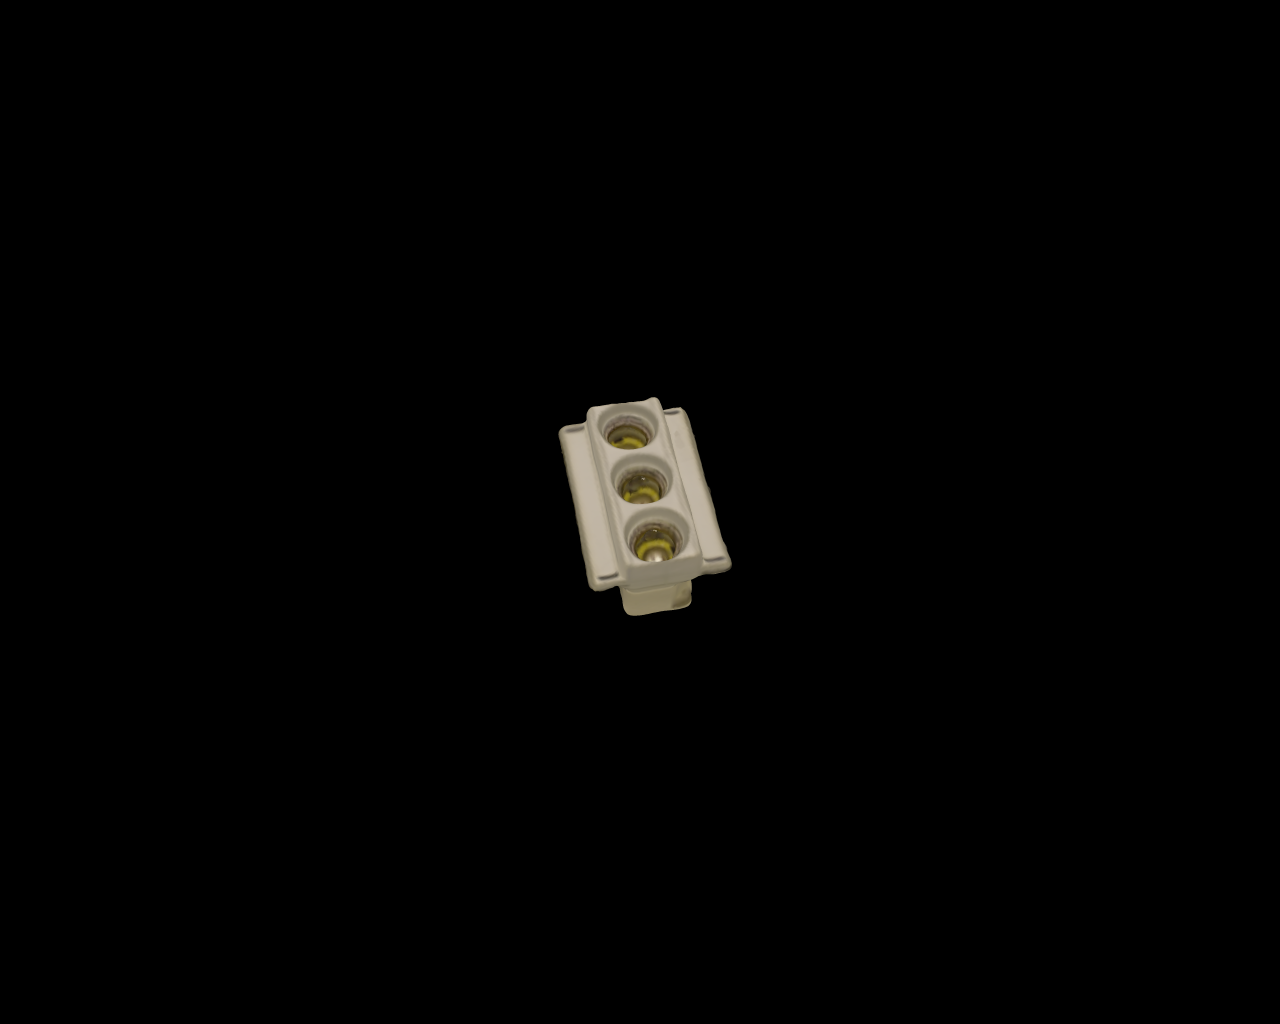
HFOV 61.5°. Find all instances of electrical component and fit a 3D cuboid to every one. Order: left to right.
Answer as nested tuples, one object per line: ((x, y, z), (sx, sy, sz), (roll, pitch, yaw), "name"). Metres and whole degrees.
((0.001, -0.003, 0.650), (0.079, 0.121, 0.063), (-9, -36, -7), "electrical component")
